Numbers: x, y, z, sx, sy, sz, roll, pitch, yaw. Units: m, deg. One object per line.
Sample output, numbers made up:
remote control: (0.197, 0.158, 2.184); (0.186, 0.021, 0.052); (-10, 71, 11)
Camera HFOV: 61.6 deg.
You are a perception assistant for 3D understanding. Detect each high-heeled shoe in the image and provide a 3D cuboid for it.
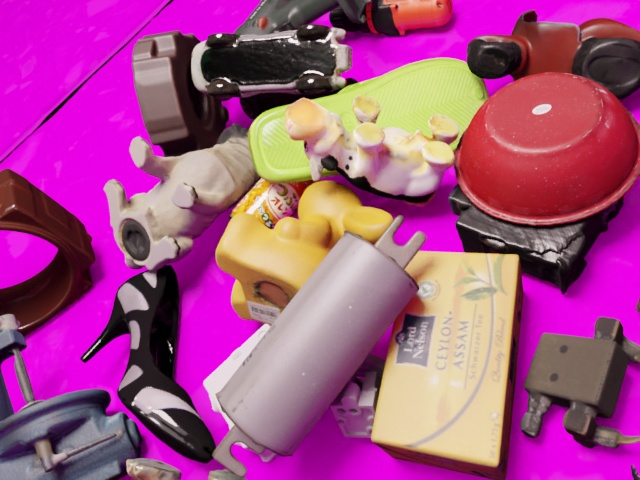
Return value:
high-heeled shoe: (-0.147, 0.112, 0.552); (0.249, 0.086, 0.145); (24, 58, 36)

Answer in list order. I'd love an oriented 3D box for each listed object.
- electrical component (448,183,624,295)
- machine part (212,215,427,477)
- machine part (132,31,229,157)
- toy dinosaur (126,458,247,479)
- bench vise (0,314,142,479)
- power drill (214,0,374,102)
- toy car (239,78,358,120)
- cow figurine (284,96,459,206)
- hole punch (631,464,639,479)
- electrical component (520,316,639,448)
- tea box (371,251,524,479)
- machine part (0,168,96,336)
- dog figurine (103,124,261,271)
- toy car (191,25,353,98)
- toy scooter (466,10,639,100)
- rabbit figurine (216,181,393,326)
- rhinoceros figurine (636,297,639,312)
electrical component: (0.192, -0.028, 0.499); (0.134, 0.058, 0.115); (26, 70, 36)
machine part: (-0.001, 0.080, 0.430); (0.079, 0.079, 0.243); (36, 85, 38)
machine part: (-0.176, -0.184, 0.701); (0.056, 0.179, 0.179); (-8, 55, 12)
toy dinosaur: (-0.059, 0.284, 0.374); (0.405, 0.131, 0.192); (14, 77, 27)
bench vise: (-0.306, 0.191, 0.532); (0.224, 0.128, 0.241); (-28, 68, -4)
power drill: (-0.035, -0.287, 0.719); (0.207, 0.086, 0.232); (-18, 39, 41)
toy car: (-0.024, -0.181, 0.708); (0.089, 0.053, 0.202); (-43, 46, -21)
cow figurine: (0.044, -0.086, 0.534); (0.167, 0.098, 0.068); (13, 53, -1)
hole punch: (0.184, 0.215, 0.305); (0.092, 0.115, 0.142); (-25, 50, 18)
electrical component: (0.204, 0.109, 0.410); (0.078, 0.045, 0.102); (-13, 45, 53)
tea box: (0.111, 0.097, 0.445); (0.098, 0.068, 0.169); (1, 60, 25)
machine part: (-0.397, 0.029, 0.646); (0.201, 0.200, 0.087); (-34, 53, 0)
dog figurine: (-0.141, -0.050, 0.649); (0.172, 0.190, 0.121); (-43, 80, 33)
toy car: (-0.060, -0.210, 0.641); (0.202, 0.056, 0.073); (1, 98, 16)
toy scooter: (0.255, -0.204, 0.576); (0.184, 0.075, 0.135); (11, 34, 16)
rabbit figurine: (-0.001, -0.002, 0.541); (0.163, 0.121, 0.173); (4, 41, 24)
rhinoceros figurine: (0.301, 0.047, 0.392); (0.112, 0.073, 0.190); (20, 66, 23)
